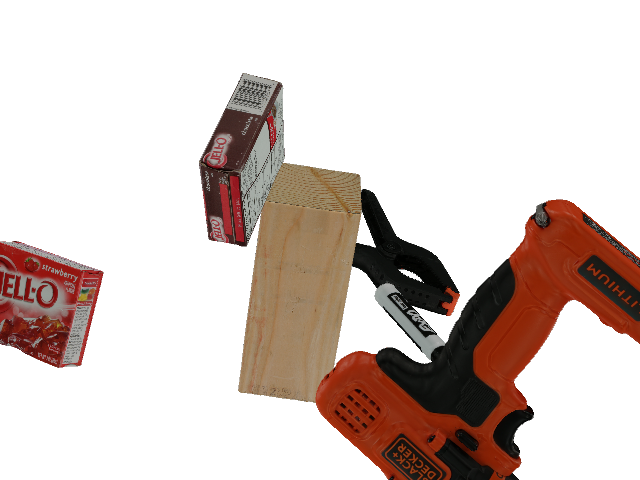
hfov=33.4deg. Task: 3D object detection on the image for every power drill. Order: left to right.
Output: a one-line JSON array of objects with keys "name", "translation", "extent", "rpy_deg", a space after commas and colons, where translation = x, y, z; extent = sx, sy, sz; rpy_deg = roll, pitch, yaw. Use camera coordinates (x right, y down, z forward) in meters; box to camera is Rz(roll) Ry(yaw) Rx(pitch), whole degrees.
[{"name": "power drill", "translation": [0.117, 0.086, 0.583], "extent": [0.184, 0.188, 0.057], "rpy_deg": [41, 14, 0]}]

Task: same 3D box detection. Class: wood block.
[{"name": "wood block", "translation": [-0.021, 0.041, 1.014], "extent": [0.090, 0.206, 0.091], "rpy_deg": [8, 27, -3]}]

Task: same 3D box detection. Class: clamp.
[{"name": "clamp", "translation": [0.068, 0.021, 1.249], "extent": [0.164, 0.036, 0.210], "rpy_deg": [-22, 51, -39]}]

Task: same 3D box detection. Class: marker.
[{"name": "marker", "translation": [0.075, 0.069, 0.814], "extent": [0.020, 0.020, 0.121], "rpy_deg": [0, 27, -26]}]

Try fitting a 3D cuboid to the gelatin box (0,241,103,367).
[{"name": "gelatin box", "translation": [-0.209, 0.045, 0.785], "extent": [0.089, 0.073, 0.030], "rpy_deg": [17, 5, 25]}]

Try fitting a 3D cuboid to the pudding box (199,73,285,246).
[{"name": "pudding box", "translation": [-0.062, -0.066, 0.871], "extent": [0.039, 0.113, 0.090], "rpy_deg": [14, -40, 11]}]
